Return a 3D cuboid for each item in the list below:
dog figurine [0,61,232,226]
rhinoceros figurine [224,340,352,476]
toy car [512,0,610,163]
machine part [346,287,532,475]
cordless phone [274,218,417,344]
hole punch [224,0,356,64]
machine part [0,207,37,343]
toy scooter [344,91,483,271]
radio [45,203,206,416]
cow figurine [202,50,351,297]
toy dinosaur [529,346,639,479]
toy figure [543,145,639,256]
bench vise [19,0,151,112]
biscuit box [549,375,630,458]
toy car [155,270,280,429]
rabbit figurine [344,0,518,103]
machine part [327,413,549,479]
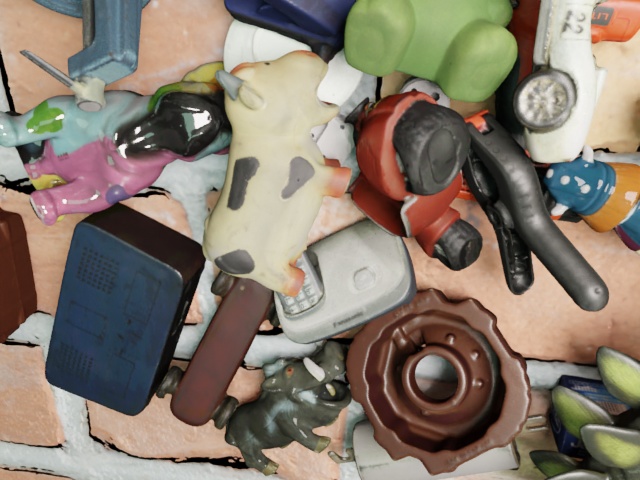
[{"bbox_3d":[-0.177,-0.100,0.520,0.219,0.192,0.108,-22,106,-17],"label":"dog figurine"},{"bbox_3d":[-0.031,0.187,0.620,0.190,0.073,0.112,-42,88,24],"label":"rhinoceros figurine"},{"bbox_3d":[0.167,-0.153,0.358,0.056,0.073,0.201,9,108,23],"label":"toy car"},{"bbox_3d":[0.117,0.137,0.539,0.180,0.056,0.179,-2,85,22],"label":"machine part"},{"bbox_3d":[-0.001,-0.002,0.532,0.147,0.089,0.184,-27,97,20],"label":"cordless phone"},{"bbox_3d":[-0.015,-0.225,0.420,0.116,0.092,0.142,20,86,3],"label":"hole punch"},{"bbox_3d":[-0.454,0.032,0.632,0.202,0.087,0.200,7,112,7],"label":"machine part"},{"bbox_3d":[0.067,-0.056,0.460,0.075,0.135,0.183,-41,136,-12],"label":"toy scooter"},{"bbox_3d":[-0.224,0.085,0.615,0.131,0.073,0.229,24,116,0],"label":"radio"},{"bbox_3d":[-0.043,-0.060,0.446,0.127,0.086,0.194,18,104,-18],"label":"cow figurine"},{"bbox_3d":[0.304,0.186,0.461,0.199,0.105,0.470,18,115,4],"label":"toy dinosaur"},{"bbox_3d":[0.246,-0.025,0.424,0.154,0.058,0.064,24,82,1],"label":"toy figure"},{"bbox_3d":[-0.167,-0.223,0.429,0.224,0.128,0.240,-10,76,23],"label":"bench vise"},{"bbox_3d":[0.346,0.193,0.547,0.203,0.059,0.062,6,113,9],"label":"biscuit box"},{"bbox_3d":[-0.106,0.117,0.602,0.089,0.053,0.202,27,96,0],"label":"toy car"},{"bbox_3d":[0.104,-0.210,0.385,0.121,0.159,0.170,20,133,1],"label":"rabbit figurine"},{"bbox_3d":[0.126,0.225,0.596,0.243,0.079,0.079,-18,107,17],"label":"machine part"}]
